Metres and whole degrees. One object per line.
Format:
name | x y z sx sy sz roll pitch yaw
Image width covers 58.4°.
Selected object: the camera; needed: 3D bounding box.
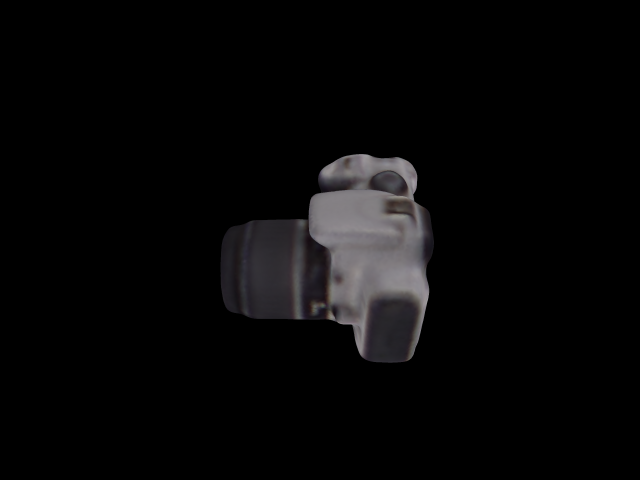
camera | 0.004 0.001 0.400 0.137 0.101 0.143 0 46 0
